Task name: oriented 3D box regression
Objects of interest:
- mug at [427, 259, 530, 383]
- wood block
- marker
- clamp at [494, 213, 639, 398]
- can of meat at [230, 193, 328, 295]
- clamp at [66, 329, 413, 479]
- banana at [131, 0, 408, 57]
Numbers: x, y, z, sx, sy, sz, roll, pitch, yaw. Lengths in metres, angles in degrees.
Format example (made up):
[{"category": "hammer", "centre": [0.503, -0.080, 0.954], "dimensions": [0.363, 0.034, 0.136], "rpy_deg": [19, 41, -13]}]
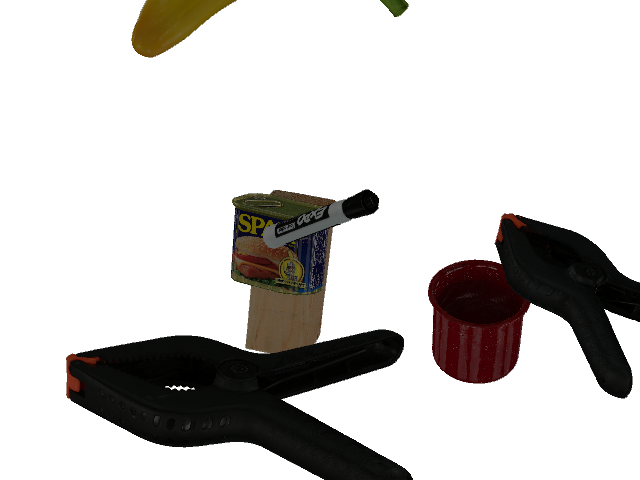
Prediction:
[{"category": "mug", "centre": [0.144, 0.070, 0.998], "dimensions": [0.093, 0.081, 0.117], "rpy_deg": [-6, 39, -4]}, {"category": "wood block", "centre": [-0.042, 0.046, 1.463], "dimensions": [0.090, 0.206, 0.090], "rpy_deg": [11, 22, 10]}, {"category": "marker", "centre": [0.000, -0.016, 0.830], "dimensions": [0.020, 0.020, 0.121], "rpy_deg": [0, -13, -43]}, {"category": "clamp", "centre": [0.196, 0.035, 0.748], "dimensions": [0.120, 0.039, 0.172], "rpy_deg": [-8, 43, -32]}, {"category": "can of meat", "centre": [-0.042, 0.004, 1.082], "dimensions": [0.102, 0.084, 0.057], "rpy_deg": [14, 18, 27]}, {"category": "clamp", "centre": [-0.043, 0.087, 0.634], "dimensions": [0.210, 0.036, 0.164], "rpy_deg": [9, 24, 6]}, {"category": "banana", "centre": [-0.032, -0.162, 0.657], "dimensions": [0.197, 0.069, 0.037], "rpy_deg": [-16, -12, -28]}]
